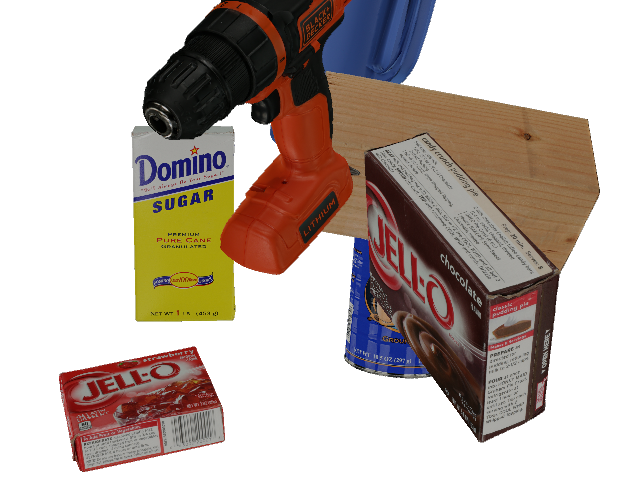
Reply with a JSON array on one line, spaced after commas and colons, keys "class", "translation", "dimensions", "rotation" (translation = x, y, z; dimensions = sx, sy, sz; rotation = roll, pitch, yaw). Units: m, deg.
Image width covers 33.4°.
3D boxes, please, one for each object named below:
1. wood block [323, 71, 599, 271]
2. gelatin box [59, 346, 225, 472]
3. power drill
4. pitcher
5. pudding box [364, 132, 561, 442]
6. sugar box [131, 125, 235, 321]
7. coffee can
[{"class": "wood block", "translation": [0.095, -0.052, 0.815], "dimensions": [0.206, 0.090, 0.090], "rotation": [10, -44, -4]}, {"class": "gelatin box", "translation": [-0.109, 0.100, 0.646], "dimensions": [0.089, 0.030, 0.073], "rotation": [-9, 25, -16]}, {"class": "power drill", "translation": [-0.032, -0.069, 0.646], "dimensions": [0.057, 0.188, 0.184], "rotation": [25, 52, 23]}, {"class": "pitcher", "translation": [0.028, -0.202, 1.063], "dimensions": [0.145, 0.243, 0.149], "rotation": [11, 19, -1]}, {"class": "pudding box", "translation": [0.059, 0.018, 0.479], "dimensions": [0.039, 0.090, 0.114], "rotation": [-21, 43, -17]}, {"class": "sugar box", "translation": [-0.124, -0.015, 0.975], "dimensions": [0.093, 0.176, 0.048], "rotation": [-1, 15, -5]}, {"class": "coffee can", "translation": [0.079, 0.051, 1.036], "dimensions": [0.103, 0.140, 0.103], "rotation": [4, 11, -1]}]
